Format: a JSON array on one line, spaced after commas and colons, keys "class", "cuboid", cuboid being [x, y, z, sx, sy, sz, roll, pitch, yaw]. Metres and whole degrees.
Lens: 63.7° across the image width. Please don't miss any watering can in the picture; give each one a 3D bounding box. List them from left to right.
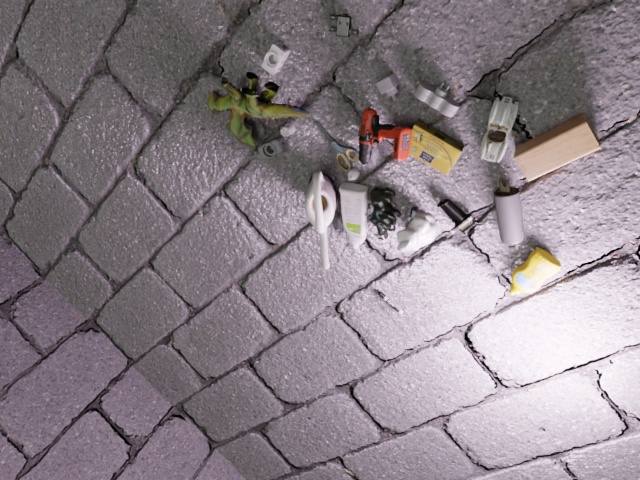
[{"class": "watering can", "cuboid": [0.005, -0.090, 1.794, 0.104, 0.229, 0.341, -3, 118, 6]}]

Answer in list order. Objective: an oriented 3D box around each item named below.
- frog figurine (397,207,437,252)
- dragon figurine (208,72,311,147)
[{"class": "frog figurine", "cuboid": [0.324, -0.020, 1.720, 0.123, 0.163, 0.134, 26, 125, 8]}, {"class": "dragon figurine", "cuboid": [-0.232, -0.432, 1.791, 0.412, 0.124, 0.237, 32, 136, 13]}]
